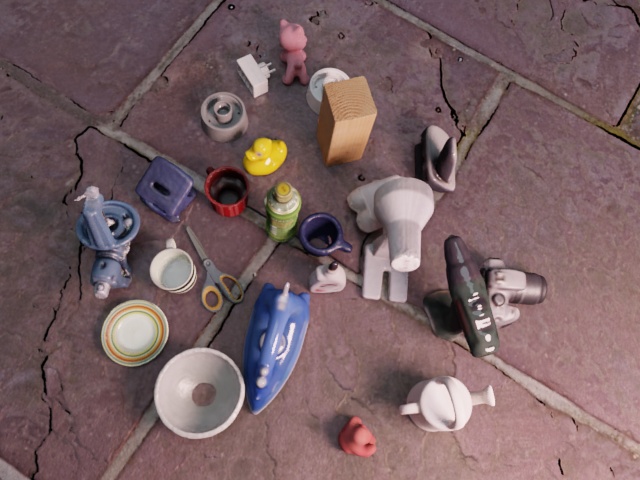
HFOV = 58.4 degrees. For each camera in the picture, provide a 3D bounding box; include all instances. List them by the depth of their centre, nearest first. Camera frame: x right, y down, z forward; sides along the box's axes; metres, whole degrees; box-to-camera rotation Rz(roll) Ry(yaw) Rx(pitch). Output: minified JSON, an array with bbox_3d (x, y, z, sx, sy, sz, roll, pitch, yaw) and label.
[{"bbox_3d":[0.405,0.112,1.203,0.137,0.101,0.143,5,72,-3],"label":"camera"}]

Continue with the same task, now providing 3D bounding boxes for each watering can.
[{"bbox_3d":[0.239,0.304,1.076,0.173,0.194,0.101,-29,77,-13],"label":"watering can"}]

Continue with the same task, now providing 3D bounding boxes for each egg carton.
[{"bbox_3d":[0.139,-0.080,1.257,0.150,0.069,0.107,-21,75,-11],"label":"egg carton"}]

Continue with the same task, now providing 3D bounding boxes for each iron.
[{"bbox_3d":[-0.093,0.206,1.104,0.118,0.141,0.258,14,71,-1],"label":"iron"}]

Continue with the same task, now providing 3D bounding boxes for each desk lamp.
[{"bbox_3d":[0.157,0.004,1.155,0.118,0.213,0.203,6,72,-3],"label":"desk lamp"}]

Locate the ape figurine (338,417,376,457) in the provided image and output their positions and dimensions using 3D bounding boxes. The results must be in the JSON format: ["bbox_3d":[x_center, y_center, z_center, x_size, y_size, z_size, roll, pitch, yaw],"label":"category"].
[{"bbox_3d":[0.074,0.376,1.091,0.076,0.092,0.078,-8,73,-7],"label":"ape figurine"}]

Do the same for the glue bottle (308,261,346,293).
[{"bbox_3d":[0.019,0.070,1.142,0.078,0.173,0.037,-6,73,-7],"label":"glue bottle"}]

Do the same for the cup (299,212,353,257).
[{"bbox_3d":[0.011,0.004,1.204,0.117,0.095,0.092,25,72,3],"label":"cup"}]

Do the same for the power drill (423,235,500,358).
[{"bbox_3d":[0.272,0.123,1.130,0.076,0.208,0.229,-17,74,-10],"label":"power drill"}]

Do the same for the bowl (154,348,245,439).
[{"bbox_3d":[-0.228,0.294,1.098,0.167,0.074,0.167,2,72,-5],"label":"bowl"}]

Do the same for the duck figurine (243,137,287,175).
[{"bbox_3d":[-0.121,-0.196,1.261,0.105,0.086,0.077,-29,77,-13],"label":"duck figurine"}]

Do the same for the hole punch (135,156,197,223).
[{"bbox_3d":[-0.325,-0.106,1.210,0.108,0.091,0.101,34,72,6],"label":"hole punch"}]

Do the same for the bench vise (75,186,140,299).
[{"bbox_3d":[-0.404,-0.002,1.101,0.121,0.219,0.207,-16,74,-10],"label":"bench vise"}]

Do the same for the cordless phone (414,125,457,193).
[{"bbox_3d":[0.270,-0.196,1.245,0.094,0.185,0.147,-1,72,-5],"label":"cordless phone"}]

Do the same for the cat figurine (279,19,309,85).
[{"bbox_3d":[-0.060,-0.444,1.330,0.067,0.118,0.128,-8,73,-7],"label":"cat figurine"}]
